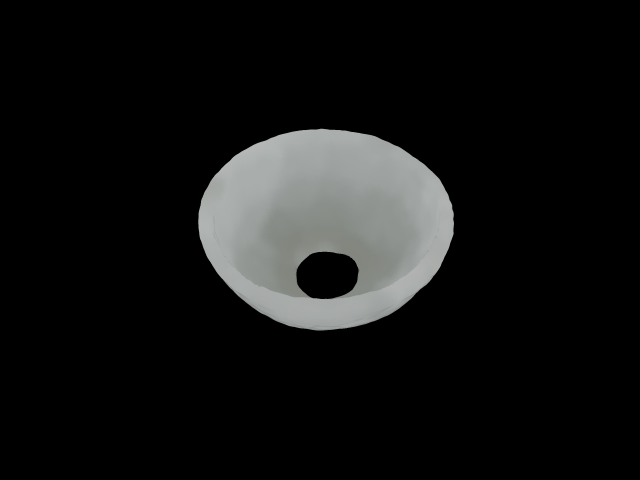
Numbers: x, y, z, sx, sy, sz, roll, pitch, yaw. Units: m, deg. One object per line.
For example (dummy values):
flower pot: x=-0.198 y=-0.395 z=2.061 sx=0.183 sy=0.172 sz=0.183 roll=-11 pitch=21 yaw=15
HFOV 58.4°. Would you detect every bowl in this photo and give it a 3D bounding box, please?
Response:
bowl: x=0.004 y=0.001 z=0.400 sx=0.167 sy=0.075 sz=0.167 roll=0 pitch=49 yaw=0
